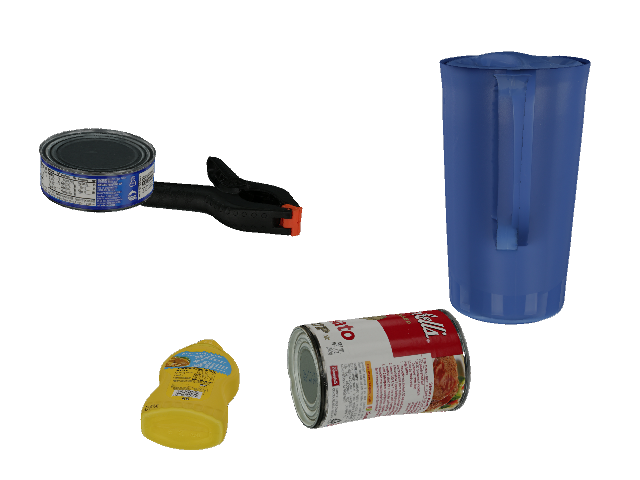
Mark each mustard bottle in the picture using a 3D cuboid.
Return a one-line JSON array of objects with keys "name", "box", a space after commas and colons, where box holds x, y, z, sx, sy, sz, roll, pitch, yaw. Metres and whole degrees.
[{"name": "mustard bottle", "box": [-0.147, 0.172, 1.271, 0.096, 0.058, 0.191, 4, 25, 4]}]

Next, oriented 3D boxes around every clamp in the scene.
[{"name": "clamp", "box": [-0.096, -0.039, 1.034, 0.120, 0.039, 0.172, -26, 34, -37]}]

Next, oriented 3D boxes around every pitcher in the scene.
[{"name": "pitcher", "box": [0.173, -0.048, 0.977, 0.149, 0.243, 0.145, -11, 18, -34]}]

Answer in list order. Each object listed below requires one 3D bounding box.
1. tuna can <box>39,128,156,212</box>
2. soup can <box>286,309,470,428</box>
[{"name": "tuna can", "box": [-0.168, -0.053, 0.803, 0.086, 0.034, 0.086, 5, 26, -3]}, {"name": "soup can", "box": [0.036, 0.083, 0.693, 0.102, 0.068, 0.069, -5, 1, -19]}]
